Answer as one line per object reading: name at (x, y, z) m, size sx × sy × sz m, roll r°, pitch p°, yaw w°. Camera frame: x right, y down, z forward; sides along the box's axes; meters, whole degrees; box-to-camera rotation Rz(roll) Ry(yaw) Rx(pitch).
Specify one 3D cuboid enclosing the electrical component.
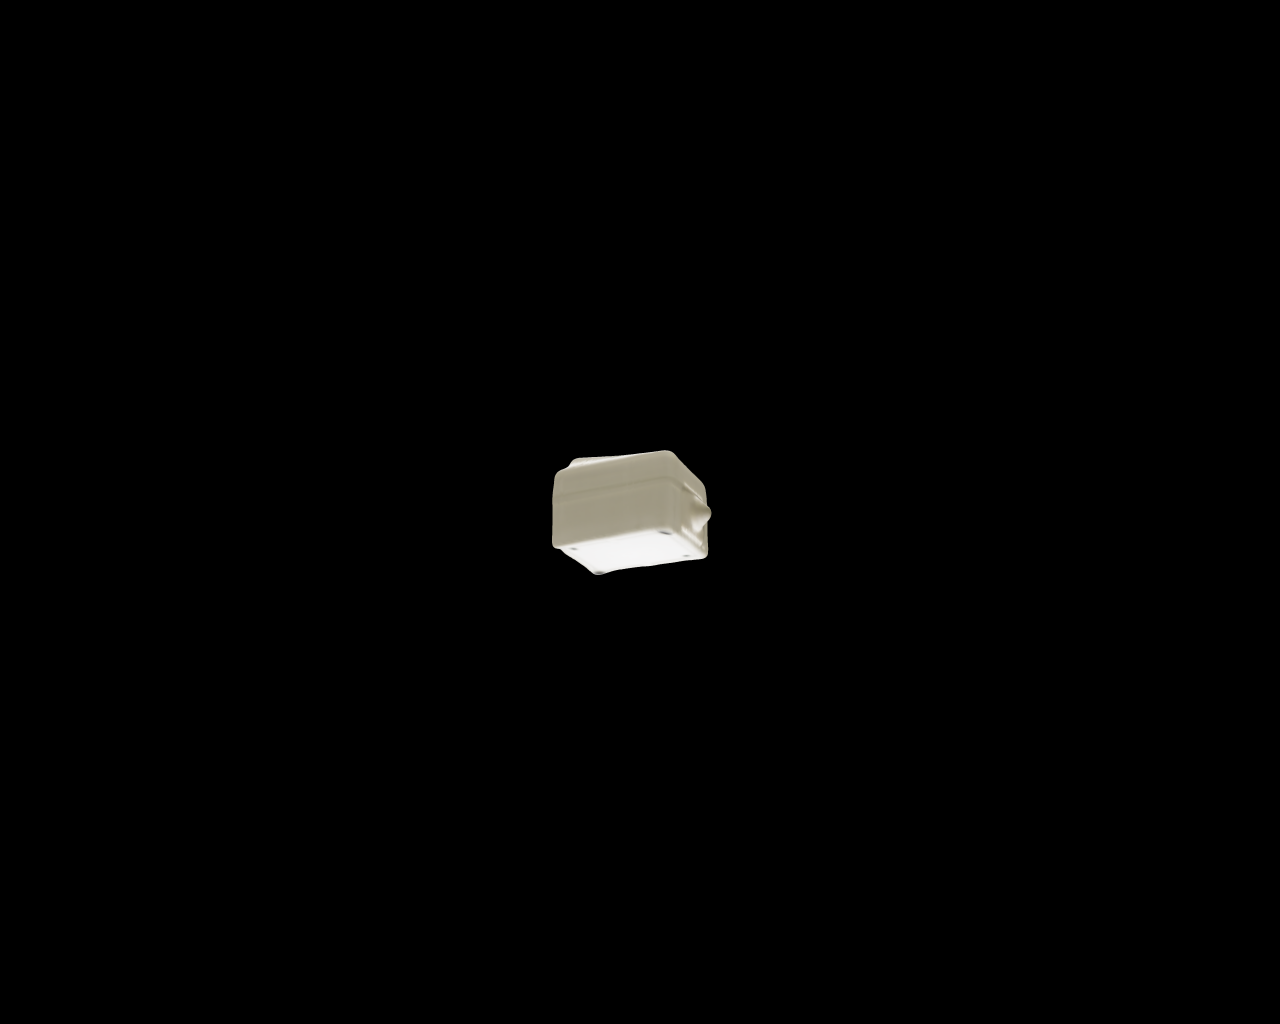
electrical component at (0.001, -0.003, 0.650) m, size 0.096 × 0.061 × 0.061 m, roll -9°, pitch -24°, yaw 22°
